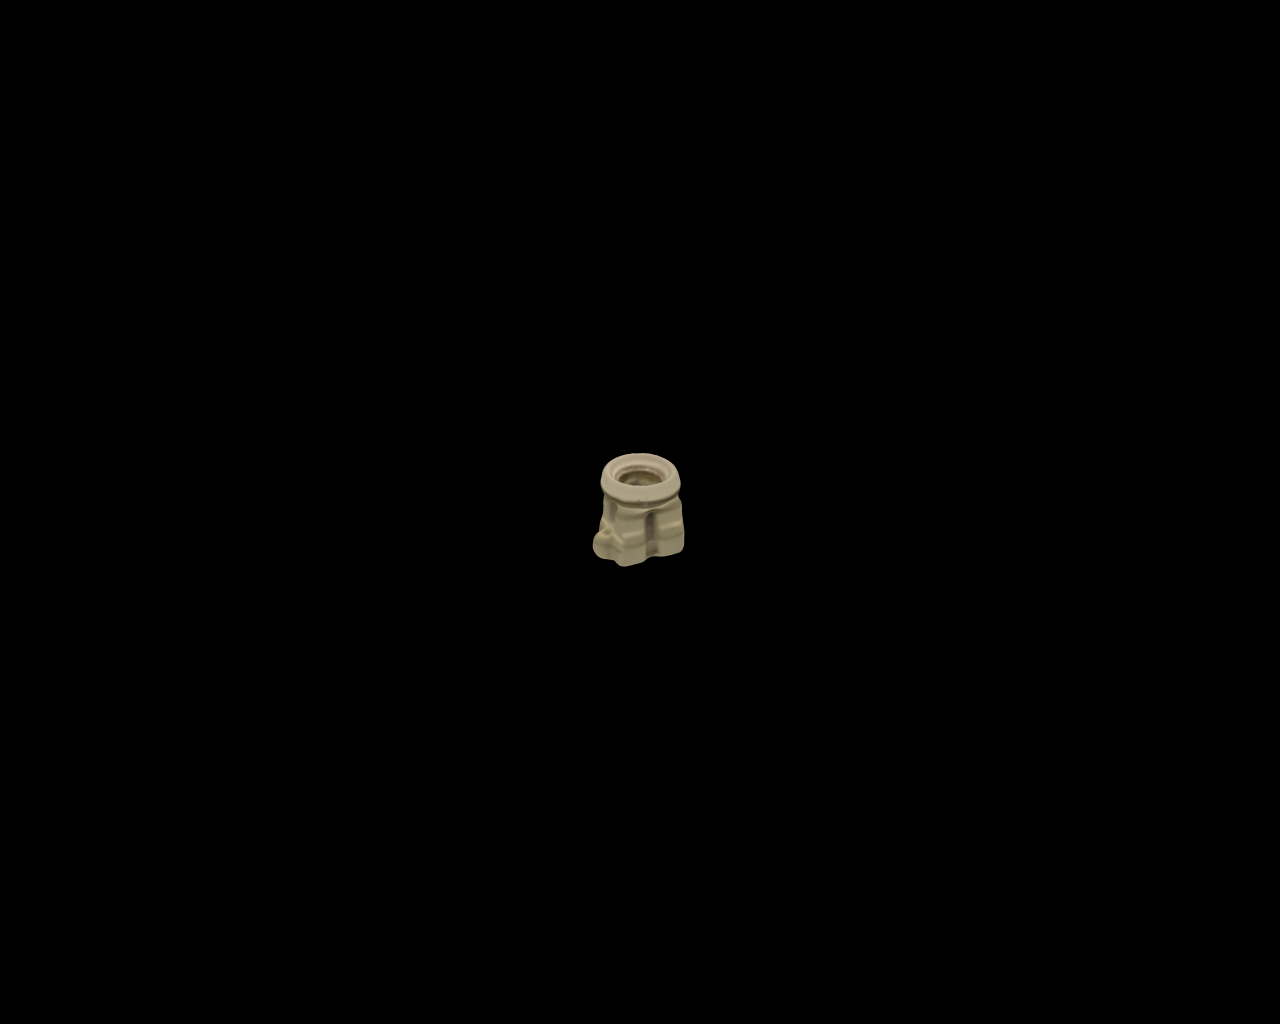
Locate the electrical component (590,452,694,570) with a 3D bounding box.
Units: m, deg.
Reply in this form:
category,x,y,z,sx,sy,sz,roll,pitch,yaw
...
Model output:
category,x,y,z,sx,sy,sz,roll,pitch,yaw
electrical component,0.001,-0.003,0.650,0.066,0.055,0.048,-14,36,-20
